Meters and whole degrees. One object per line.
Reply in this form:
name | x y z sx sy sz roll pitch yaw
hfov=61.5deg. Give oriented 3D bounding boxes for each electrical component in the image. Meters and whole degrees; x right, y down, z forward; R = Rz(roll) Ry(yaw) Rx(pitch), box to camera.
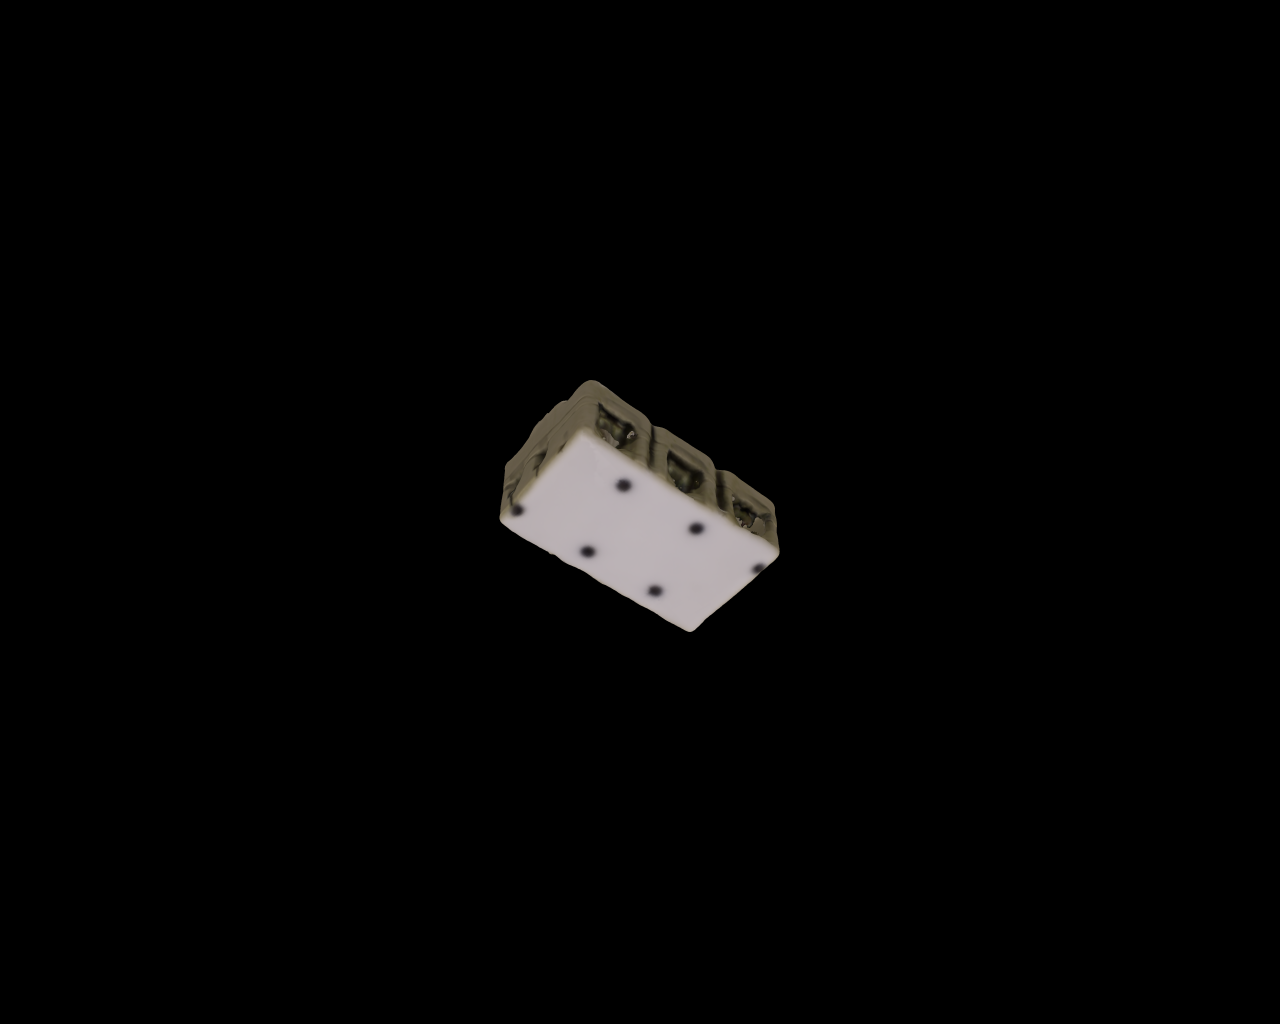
electrical component | 0.001 -0.003 0.650 0.150 0.062 0.089 33 -58 -24
